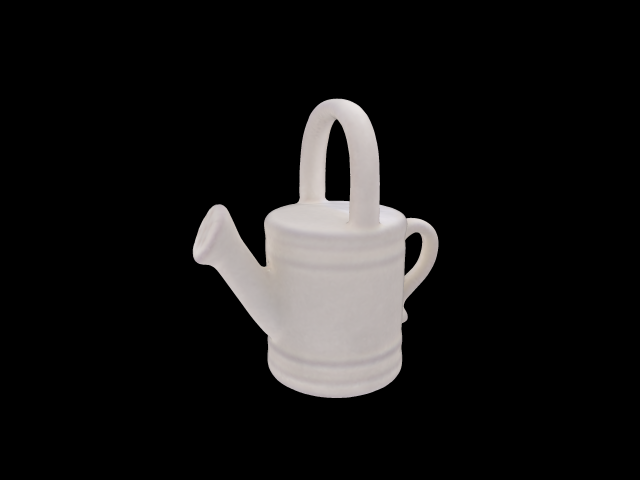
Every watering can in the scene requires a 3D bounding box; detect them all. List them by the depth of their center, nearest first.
[{"bbox_3d":[0.005,0.002,0.398,0.173,0.194,0.100,-15,22,-42],"label":"watering can"}]
